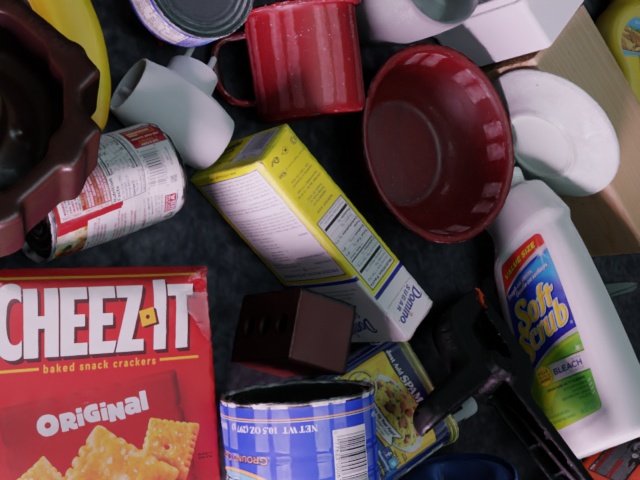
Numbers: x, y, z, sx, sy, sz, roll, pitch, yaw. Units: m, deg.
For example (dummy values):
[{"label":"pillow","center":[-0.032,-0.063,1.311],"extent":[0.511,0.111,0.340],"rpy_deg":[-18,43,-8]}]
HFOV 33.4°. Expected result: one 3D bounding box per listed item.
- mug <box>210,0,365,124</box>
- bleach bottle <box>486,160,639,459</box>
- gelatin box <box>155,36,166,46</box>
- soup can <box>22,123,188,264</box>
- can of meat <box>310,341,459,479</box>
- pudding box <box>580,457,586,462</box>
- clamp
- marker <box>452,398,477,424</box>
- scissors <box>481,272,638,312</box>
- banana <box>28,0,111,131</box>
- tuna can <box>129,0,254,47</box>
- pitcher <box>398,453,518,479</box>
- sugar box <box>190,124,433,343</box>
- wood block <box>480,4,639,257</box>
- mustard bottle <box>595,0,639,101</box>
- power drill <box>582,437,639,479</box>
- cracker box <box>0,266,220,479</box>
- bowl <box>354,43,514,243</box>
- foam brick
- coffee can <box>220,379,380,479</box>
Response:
[{"label":"mug","center":[-0.023,-0.129,0.788],"extent":[0.117,0.093,0.081],"rpy_deg":[-8,94,-6]},{"label":"bleach bottle","center":[0.190,0.053,0.891],"extent":[0.067,0.103,0.251],"rpy_deg":[-4,67,-41]},{"label":"gelatin box","center":[-0.094,-0.191,0.772],"extent":[0.089,0.030,0.073],"rpy_deg":[-35,106,-32]},{"label":"soup can","center":[-0.146,-0.032,0.691],"extent":[0.102,0.069,0.068],"rpy_deg":[-23,98,-36]},{"label":"can of meat","center":[0.041,0.131,0.804],"extent":[0.083,0.058,0.102],"rpy_deg":[-29,85,-32]},{"label":"pudding box","center":[0.240,0.149,0.964],"extent":[0.089,0.039,0.113],"rpy_deg":[-27,100,-34]},{"label":"clamp","center":[0.139,0.114,0.821],"extent":[0.164,0.036,0.210],"rpy_deg":[33,26,-14]},{"label":"marker","center":[0.081,0.158,0.861],"extent":[0.120,0.020,0.020],"rpy_deg":[-25,99,-35]},{"label":"scissors","center":[0.225,0.073,0.975],"extent":[0.201,0.016,0.096],"rpy_deg":[11,75,-33]},{"label":"banana","center":[-0.189,-0.164,0.697],"extent":[0.069,0.037,0.197],"rpy_deg":[-46,111,-25]},{"label":"tuna can","center":[-0.089,-0.177,0.733],"extent":[0.085,0.034,0.086],"rpy_deg":[3,84,-35]},{"label":"pitcher","center":[0.117,0.291,0.814],"extent":[0.149,0.145,0.243],"rpy_deg":[-21,101,-23]},{"label":"sugar box","center":[-0.005,0.001,0.774],"extent":[0.176,0.094,0.048],"rpy_deg":[48,61,-22]},{"label":"wood block","center":[0.230,-0.093,0.956],"extent":[0.090,0.090,0.206],"rpy_deg":[-47,112,-30]},{"label":"mustard bottle","center":[0.309,-0.174,1.042],"extent":[0.096,0.058,0.191],"rpy_deg":[1,84,-31]},{"label":"power drill","center":[0.267,0.266,0.934],"extent":[0.184,0.057,0.187],"rpy_deg":[-44,129,-27]},{"label":"cracker box","center":[-0.146,0.124,0.669],"extent":[0.163,0.072,0.214],"rpy_deg":[0,84,-37]},{"label":"bowl","center":[0.082,-0.075,0.868],"extent":[0.161,0.055,0.162],"rpy_deg":[5,81,-35]},{"label":"foam brick","center":[-0.019,0.067,0.765],"extent":[0.051,0.078,0.053],"rpy_deg":[20,71,-32]},{"label":"coffee can","center":[-0.010,0.168,0.699],"extent":[0.102,0.103,0.140],"rpy_deg":[-4,90,-36]}]
